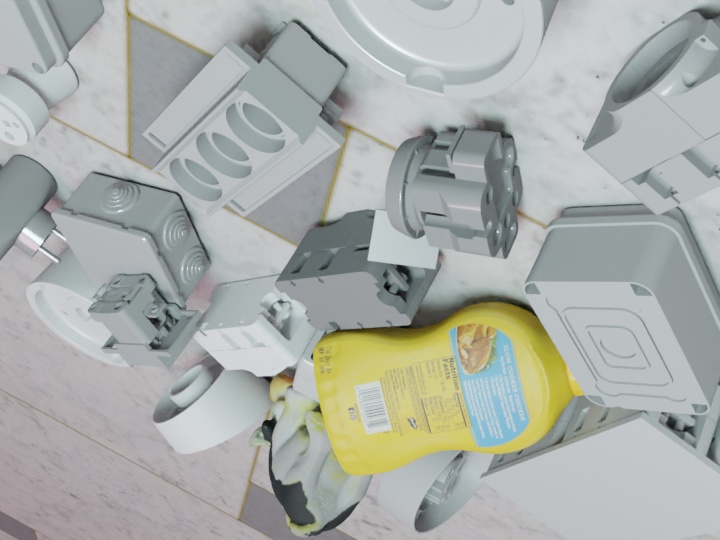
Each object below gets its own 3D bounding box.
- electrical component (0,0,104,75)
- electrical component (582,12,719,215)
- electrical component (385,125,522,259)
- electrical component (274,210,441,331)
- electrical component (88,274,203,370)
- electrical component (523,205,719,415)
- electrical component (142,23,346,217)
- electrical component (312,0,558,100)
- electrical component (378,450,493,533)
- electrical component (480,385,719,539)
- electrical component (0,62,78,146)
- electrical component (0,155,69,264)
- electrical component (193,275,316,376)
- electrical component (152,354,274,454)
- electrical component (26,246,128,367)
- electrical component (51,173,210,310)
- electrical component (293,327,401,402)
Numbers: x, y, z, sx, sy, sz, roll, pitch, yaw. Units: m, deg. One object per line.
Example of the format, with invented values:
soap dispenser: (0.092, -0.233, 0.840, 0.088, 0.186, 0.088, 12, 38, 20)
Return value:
electrical component: (-0.219, -0.167, 0.627, 0.113, 0.057, 0.078, 16, 146, 22)
electrical component: (0.145, -0.072, 0.464, 0.056, 0.050, 0.089, 38, 148, -14)
electrical component: (0.050, -0.043, 0.581, 0.057, 0.058, 0.078, 10, 144, 26)
electrical component: (0.000, 0.000, 0.685, 0.089, 0.055, 0.050, -7, 133, 45)
electrical component: (-0.162, 0.037, 0.793, 0.081, 0.042, 0.063, -2, 133, 41)
electrical component: (0.149, 0.021, 0.588, 0.078, 0.057, 0.113, 0, 138, 40)
electrical component: (-0.063, -0.084, 0.609, 0.079, 0.063, 0.121, 40, 148, -15)
electrical component: (0.037, -0.133, 0.456, 0.108, 0.060, 0.108, 22, 148, 14)
electrical component: (0.059, 0.152, 0.821, 0.064, 0.099, 0.099, 25, 149, 21)
electrical component: (0.178, 0.124, 0.710, 0.105, 0.060, 0.186, 35, 149, -8)
electrical component: (-0.219, -0.115, 0.705, 0.045, 0.055, 0.045, 22, 148, 14)
electrical component: (-0.260, -0.036, 0.833, 0.079, 0.077, 0.043, 37, 148, -12)
electrical component: (-0.078, 0.044, 0.821, 0.089, 0.050, 0.055, -9, 132, 47)
electrical component: (-0.127, 0.116, 0.926, 0.064, 0.099, 0.099, 49, 145, -18)
electrical component: (-0.215, 0.024, 0.898, 0.108, 0.060, 0.108, 22, 148, 14)
electrical component: (-0.168, -0.022, 0.804, 0.100, 0.048, 0.099, 15, 146, 24)
electrical component: (0.008, 0.071, 0.776, 0.096, 0.061, 0.061, 27, 149, 5)
